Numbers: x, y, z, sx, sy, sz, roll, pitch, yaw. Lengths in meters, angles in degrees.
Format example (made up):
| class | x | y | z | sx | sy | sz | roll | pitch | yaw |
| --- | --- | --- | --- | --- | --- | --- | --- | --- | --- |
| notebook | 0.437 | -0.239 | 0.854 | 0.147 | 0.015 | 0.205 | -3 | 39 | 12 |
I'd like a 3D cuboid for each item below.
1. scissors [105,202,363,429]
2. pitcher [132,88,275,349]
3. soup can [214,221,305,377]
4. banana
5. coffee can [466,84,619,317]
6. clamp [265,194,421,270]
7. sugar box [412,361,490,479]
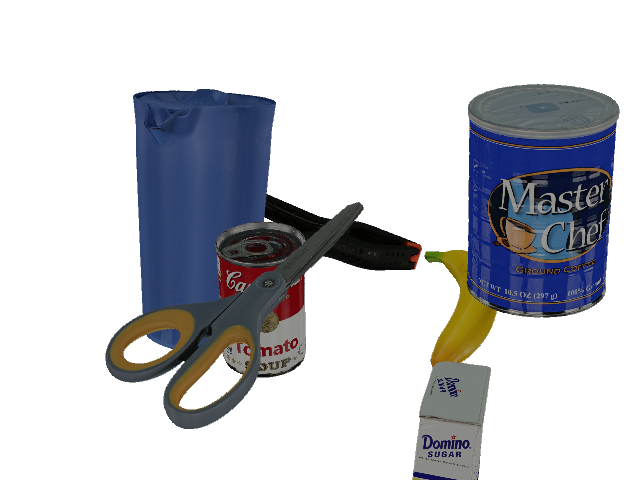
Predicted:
| class | x | y | z | sx | sy | sz | roll | pitch | yaw |
| --- | --- | --- | --- | --- | --- | --- | --- | --- | --- |
| scissors | -0.051 | 0.030 | 0.623 | 0.096 | 0.016 | 0.201 | 10 | 40 | 18 |
| pitcher | -0.109 | -0.024 | 1.033 | 0.149 | 0.243 | 0.145 | -2 | 15 | -19 |
| soup can | -0.045 | 0.046 | 0.823 | 0.068 | 0.102 | 0.068 | 0 | 28 | 0 |
| banana | 0.139 | 0.059 | 1.025 | 0.070 | 0.037 | 0.197 | -23 | 24 | 16 |
| coffee can | 0.157 | -0.030 | 0.766 | 0.103 | 0.140 | 0.103 | -3 | 25 | 1 |
| clamp | 0.011 | 0.001 | 1.189 | 0.210 | 0.036 | 0.164 | 15 | 20 | -5 |
| sugar box | 0.082 | 0.179 | 0.720 | 0.048 | 0.176 | 0.093 | 5 | 17 | 11 |
